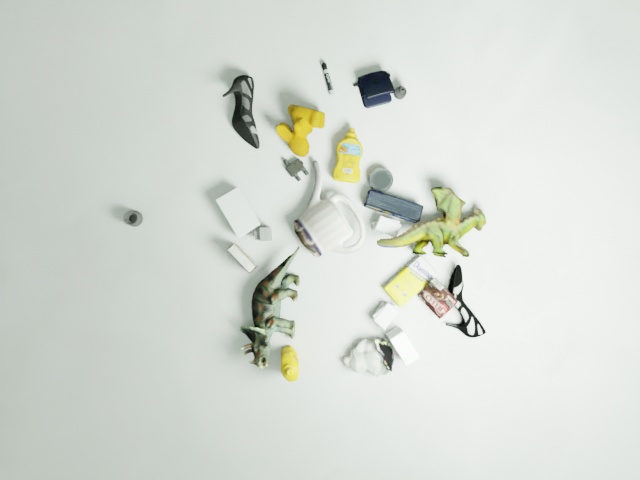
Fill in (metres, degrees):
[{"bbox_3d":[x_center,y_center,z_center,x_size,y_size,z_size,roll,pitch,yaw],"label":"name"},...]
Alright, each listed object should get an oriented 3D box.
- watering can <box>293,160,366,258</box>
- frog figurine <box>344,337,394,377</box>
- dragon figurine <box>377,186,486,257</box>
[{"bbox_3d":[0.005,-0.090,1.781,0.225,0.103,0.350,-33,79,-4],"label":"watering can"},{"bbox_3d":[0.169,0.408,1.770,0.157,0.125,0.137,-30,99,32],"label":"frog figurine"},{"bbox_3d":[0.401,-0.064,1.775,0.410,0.122,0.244,9,85,-17],"label":"dragon figurine"}]
